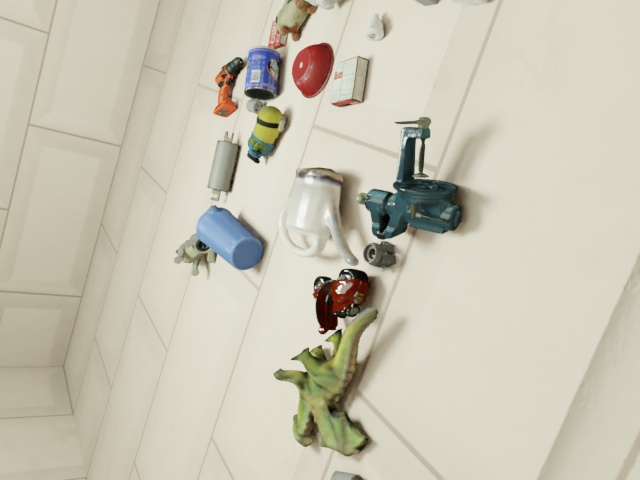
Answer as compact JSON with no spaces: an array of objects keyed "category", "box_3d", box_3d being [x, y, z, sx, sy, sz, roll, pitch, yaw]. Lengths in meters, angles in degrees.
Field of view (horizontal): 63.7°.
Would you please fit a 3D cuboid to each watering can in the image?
[{"category":"watering can","box_3d":[0.004,-0.062,1.230,0.349,0.103,0.224,16,93,54]}]

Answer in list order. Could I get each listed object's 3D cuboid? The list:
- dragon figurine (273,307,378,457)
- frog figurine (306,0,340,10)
[{"category":"dragon figurine","box_3d":[0.037,0.332,1.106,0.403,0.123,0.246,-44,65,41]},{"category":"frog figurine","box_3d":[0.011,-0.692,1.410,0.158,0.123,0.138,152,108,-66]}]
